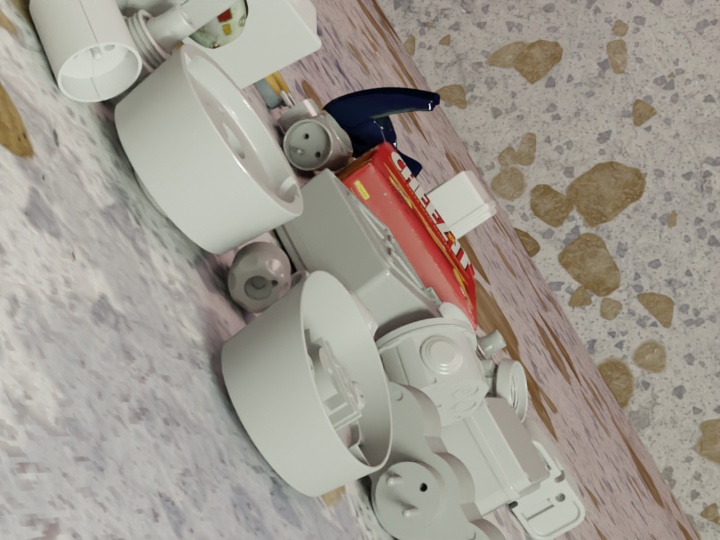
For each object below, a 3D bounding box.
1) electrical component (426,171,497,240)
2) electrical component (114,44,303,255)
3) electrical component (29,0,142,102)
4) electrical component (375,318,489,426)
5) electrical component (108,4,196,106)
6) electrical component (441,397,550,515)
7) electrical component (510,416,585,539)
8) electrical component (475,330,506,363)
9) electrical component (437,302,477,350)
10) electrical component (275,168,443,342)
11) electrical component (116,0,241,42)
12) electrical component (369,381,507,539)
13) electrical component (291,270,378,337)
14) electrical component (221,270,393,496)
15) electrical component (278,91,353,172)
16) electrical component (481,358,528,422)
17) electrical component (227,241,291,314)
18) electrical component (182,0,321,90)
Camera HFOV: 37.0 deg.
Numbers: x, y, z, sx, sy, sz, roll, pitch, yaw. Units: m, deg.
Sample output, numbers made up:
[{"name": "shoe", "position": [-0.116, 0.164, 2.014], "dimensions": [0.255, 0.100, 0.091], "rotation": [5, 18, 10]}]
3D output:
[{"name": "electrical component", "position": [0.083, -0.053, 1.124], "dimensions": [0.056, 0.109, 0.109], "rotation": [57, 12, 1]}, {"name": "electrical component", "position": [-0.086, -0.059, 0.577], "dimensions": [0.108, 0.060, 0.108], "rotation": [54, 12, -17]}, {"name": "electrical component", "position": [-0.147, -0.132, 0.557], "dimensions": [0.081, 0.043, 0.043], "rotation": [63, 13, 24]}, {"name": "electrical component", "position": [0.046, 0.071, 0.733], "dimensions": [0.080, 0.080, 0.051], "rotation": [41, 26, -54]}, {"name": "electrical component", "position": [-0.120, -0.122, 0.594], "dimensions": [0.043, 0.062, 0.043], "rotation": [54, 12, -18]}, {"name": "electrical component", "position": [0.094, 0.140, 0.806], "dimensions": [0.078, 0.057, 0.113], "rotation": [61, 12, 15]}, {"name": "electrical component", "position": [0.151, 0.179, 0.940], "dimensions": [0.095, 0.054, 0.059], "rotation": [55, 12, -13]}, {"name": "electrical component", "position": [0.104, 0.077, 0.988], "dimensions": [0.048, 0.062, 0.048], "rotation": [54, 13, -18]}, {"name": "electrical component", "position": [0.050, 0.058, 0.811], "dimensions": [0.044, 0.065, 0.044], "rotation": [36, 36, -31]}, {"name": "electrical component", "position": [0.000, 0.000, 0.762], "dimensions": [0.109, 0.056, 0.108], "rotation": [41, 15, -54]}, {"name": "electrical component", "position": [-0.128, -0.184, 0.610], "dimensions": [0.108, 0.109, 0.056], "rotation": [49, 18, -37]}, {"name": "electrical component", "position": [0.031, 0.126, 0.601], "dimensions": [0.138, 0.052, 0.074], "rotation": [62, 13, 18]}, {"name": "electrical component", "position": [-0.021, 0.027, 0.663], "dimensions": [0.062, 0.043, 0.043], "rotation": [49, 15, -29]}, {"name": "electrical component", "position": [-0.021, 0.058, 0.531], "dimensions": [0.099, 0.064, 0.099], "rotation": [54, 12, -17]}, {"name": "electrical component", "position": [-0.045, -0.123, 0.941], "dimensions": [0.079, 0.044, 0.077], "rotation": [58, 12, 3]}, {"name": "electrical component", "position": [0.106, 0.103, 0.899], "dimensions": [0.078, 0.057, 0.058], "rotation": [43, 47, -56]}, {"name": "electrical component", "position": [-0.056, 0.000, 0.612], "dimensions": [0.035, 0.035, 0.061], "rotation": [54, 11, -18]}, {"name": "electrical component", "position": [-0.089, -0.196, 0.826], "dimensions": [0.099, 0.100, 0.048], "rotation": [47, 29, -41]}]
